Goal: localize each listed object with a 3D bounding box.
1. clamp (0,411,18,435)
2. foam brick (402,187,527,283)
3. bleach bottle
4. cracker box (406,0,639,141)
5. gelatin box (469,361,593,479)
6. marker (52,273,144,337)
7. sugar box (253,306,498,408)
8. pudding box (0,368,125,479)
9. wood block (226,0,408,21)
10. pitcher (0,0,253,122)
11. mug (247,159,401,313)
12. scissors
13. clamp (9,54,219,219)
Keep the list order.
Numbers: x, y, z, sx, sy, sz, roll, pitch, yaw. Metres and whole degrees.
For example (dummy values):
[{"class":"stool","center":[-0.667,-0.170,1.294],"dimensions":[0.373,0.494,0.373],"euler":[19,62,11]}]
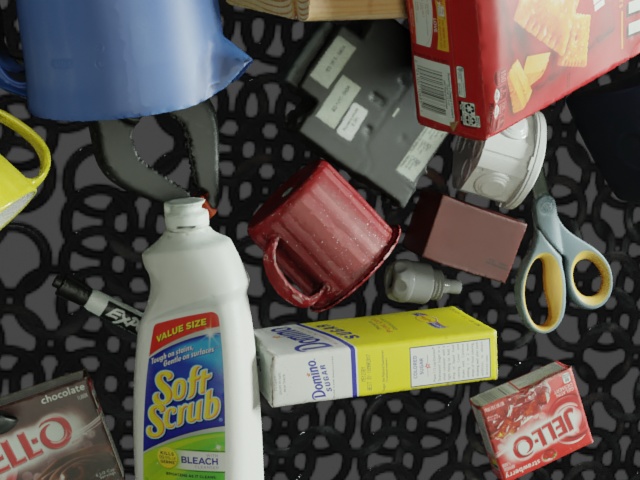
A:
[{"class":"clamp","center":[-0.301,0.081,0.755],"dimensions":[0.171,0.039,0.120],"euler":[-2,77,-6]},{"class":"foam brick","center":[0.114,-0.004,0.850],"dimensions":[0.078,0.051,0.053],"euler":[18,95,-17]},{"class":"bleach bottle","center":[-0.096,0.094,0.780],"dimensions":[0.103,0.068,0.251],"euler":[1,104,16]},{"class":"cracker box","center":[0.154,-0.183,0.723],"dimensions":[0.213,0.072,0.164],"euler":[-29,126,-31]},{"class":"gelatin box","center":[0.180,0.153,0.903],"dimensions":[0.089,0.030,0.073],"euler":[-21,103,-10]},{"class":"marker","center":[-0.147,0.058,0.808],"dimensions":[0.121,0.020,0.020],"euler":[30,90,-17]},{"class":"sugar box","center":[0.037,0.087,0.822],"dimensions":[0.176,0.093,0.048],"euler":[-3,99,-15]},{"class":"pudding box","center":[-0.213,0.157,0.796],"dimensions":[0.113,0.039,0.090],"euler":[-20,102,-11]},{"class":"wood block","center":[0.046,-0.203,0.734],"dimensions":[0.205,0.090,0.091],"euler":[-11,115,-39]},{"class":"pitcher","center":[-0.143,-0.200,0.659],"dimensions":[0.149,0.145,0.243],"euler":[-15,111,-26]},{"class":"mug","center":[-0.005,0.001,0.793],"dimensions":[0.081,0.093,0.117],"euler":[46,47,-12]},{"class":"scissors","center":[0.204,-0.021,0.890],"dimensions":[0.096,0.016,0.202],"euler":[0,99,-16]},{"class":"clamp","center":[-0.146,-0.100,0.774],"dimensions":[0.164,0.036,0.210],"euler":[-28,104,-9]}]
